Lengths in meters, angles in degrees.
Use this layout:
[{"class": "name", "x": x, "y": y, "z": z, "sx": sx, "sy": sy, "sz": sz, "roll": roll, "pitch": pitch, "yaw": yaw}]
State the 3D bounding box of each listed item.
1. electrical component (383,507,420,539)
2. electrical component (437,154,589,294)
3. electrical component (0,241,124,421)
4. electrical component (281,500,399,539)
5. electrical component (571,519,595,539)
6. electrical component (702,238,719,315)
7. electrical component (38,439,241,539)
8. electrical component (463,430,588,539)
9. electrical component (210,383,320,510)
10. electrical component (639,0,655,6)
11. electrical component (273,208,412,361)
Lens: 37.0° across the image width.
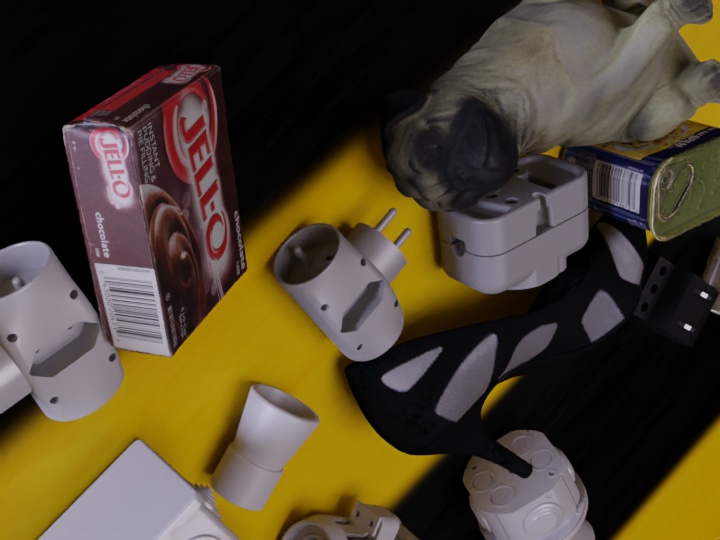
[{"class": "electrical component", "x": 0.020, "y": 0.185, "z": 0.712, "sx": 0.040, "sy": 0.046, "sz": 0.040, "roll": -17, "pitch": 119, "yaw": -34}, {"class": "electrical component", "x": 0.097, "y": -0.027, "z": 0.678, "sx": 0.095, "sy": 0.054, "sz": 0.059, "roll": -26, "pitch": 124, "yaw": -29}, {"class": "electrical component", "x": -0.160, "y": 0.039, "z": 0.497, "sx": 0.079, "sy": 0.043, "sz": 0.077, "roll": -38, "pitch": 129, "yaw": -21}, {"class": "electrical component", "x": -0.015, "y": 0.184, "z": 0.675, "sx": 0.057, "sy": 0.058, "sz": 0.078, "roll": 20, "pitch": 95, "yaw": -46}, {"class": "electrical component", "x": 0.134, "y": 0.216, "z": 0.824, "sx": 0.077, "sy": 0.043, "sz": 0.079, "roll": 31, "pitch": 88, "yaw": -43}, {"class": "electrical component", "x": 0.309, "y": 0.012, "z": 0.873, "sx": 0.078, "sy": 0.058, "sz": 0.057, "roll": 19, "pitch": 93, "yaw": -43}, {"class": "electrical component", "x": -0.114, "y": 0.145, "z": 0.546, "sx": 0.099, "sy": 0.100, "sz": 0.048, "roll": -46, "pitch": 119, "yaw": -15}, {"class": "electrical component", "x": 0.116, "y": 0.157, "z": 0.759, "sx": 0.080, "sy": 0.080, "sz": 0.051, "roll": -42, "pitch": 125, "yaw": -18}, {"class": "electrical component", "x": -0.057, "y": 0.103, "z": 0.615, "sx": 0.044, "sy": 0.044, "sz": 0.065, "roll": 24, "pitch": 98, "yaw": -44}, {"class": "electrical component", "x": 0.200, "y": -0.201, "z": 0.696, "sx": 0.064, "sy": 0.042, "sz": 0.081, "roll": 35, "pitch": 85, "yaw": -42}, {"class": "electrical component", "x": 0.000, "y": 0.000, "z": 0.615, "sx": 0.079, "sy": 0.043, "sz": 0.077, "roll": -50, "pitch": 132, "yaw": -12}]
